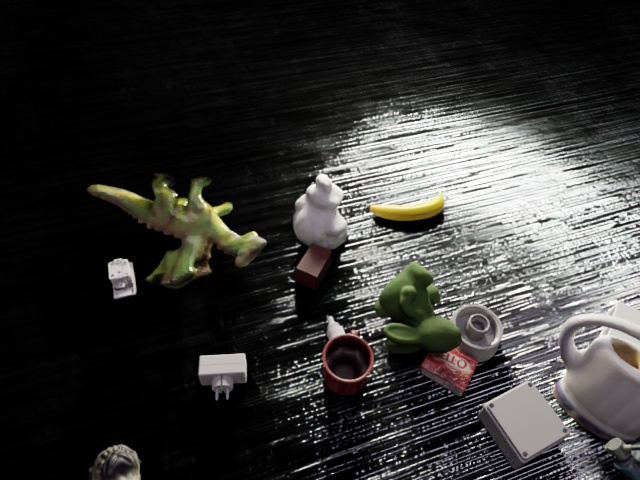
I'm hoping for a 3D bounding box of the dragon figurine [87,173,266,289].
[{"bbox_3d":[-0.320,-0.013,1.121,0.410,0.119,0.248,1,59,-2],"label":"dragon figurine"}]

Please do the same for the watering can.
[{"bbox_3d":[0.555,0.271,0.869,0.351,0.219,0.105,37,41,22],"label":"watering can"}]

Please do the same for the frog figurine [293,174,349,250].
[{"bbox_3d":[0.003,-0.057,1.134,0.124,0.155,0.139,-30,59,-22],"label":"frog figurine"}]
